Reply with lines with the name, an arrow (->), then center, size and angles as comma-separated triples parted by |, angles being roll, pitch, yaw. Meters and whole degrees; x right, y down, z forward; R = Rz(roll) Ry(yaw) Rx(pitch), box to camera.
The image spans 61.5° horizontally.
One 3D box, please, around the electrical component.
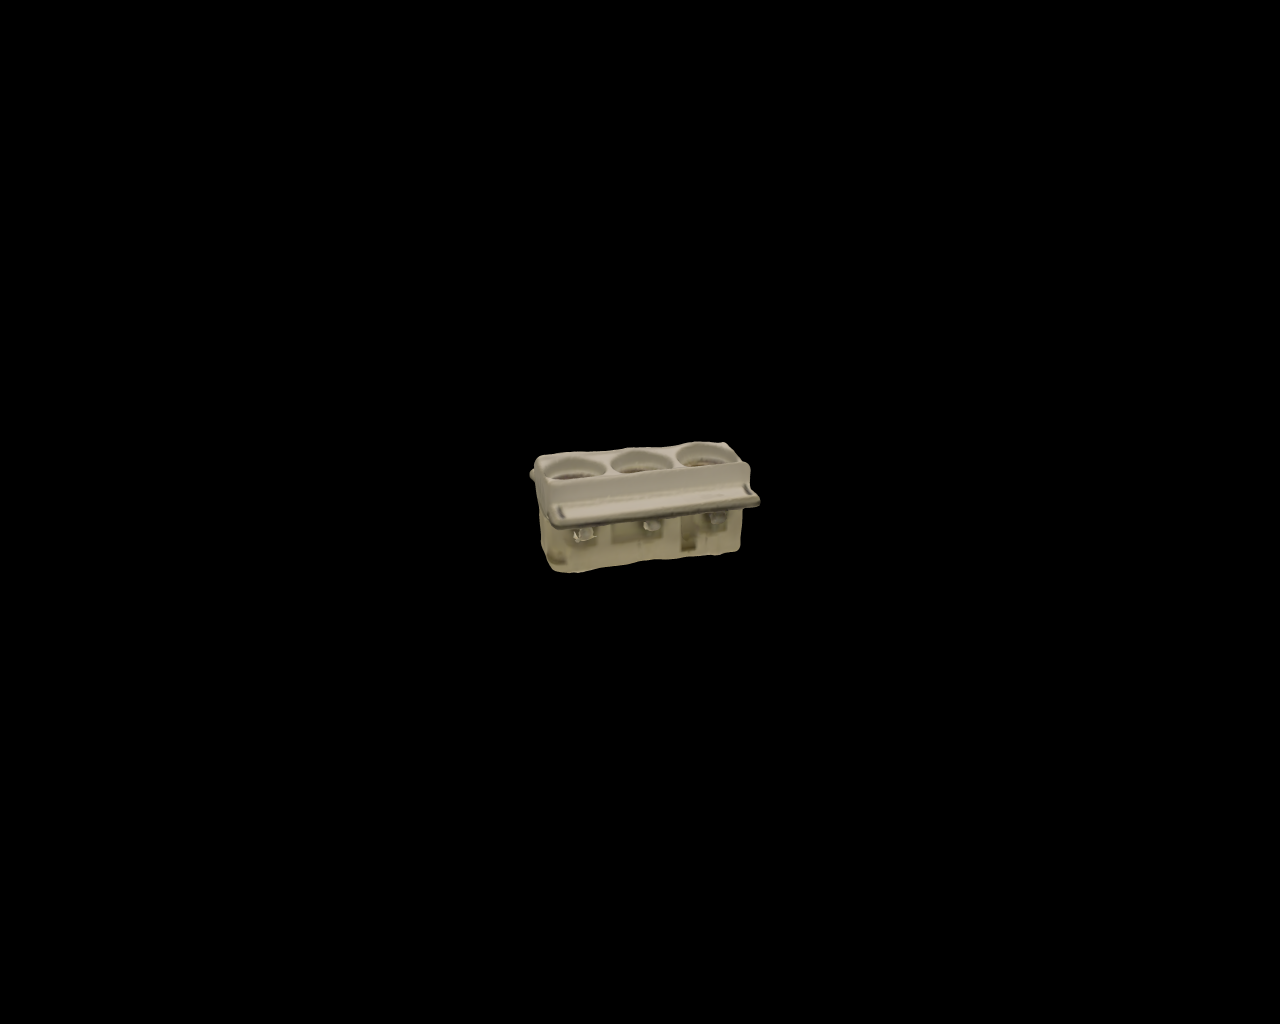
electrical component -> 0.001, -0.003, 0.650 | 0.121, 0.063, 0.079 | -6, 24, -14
